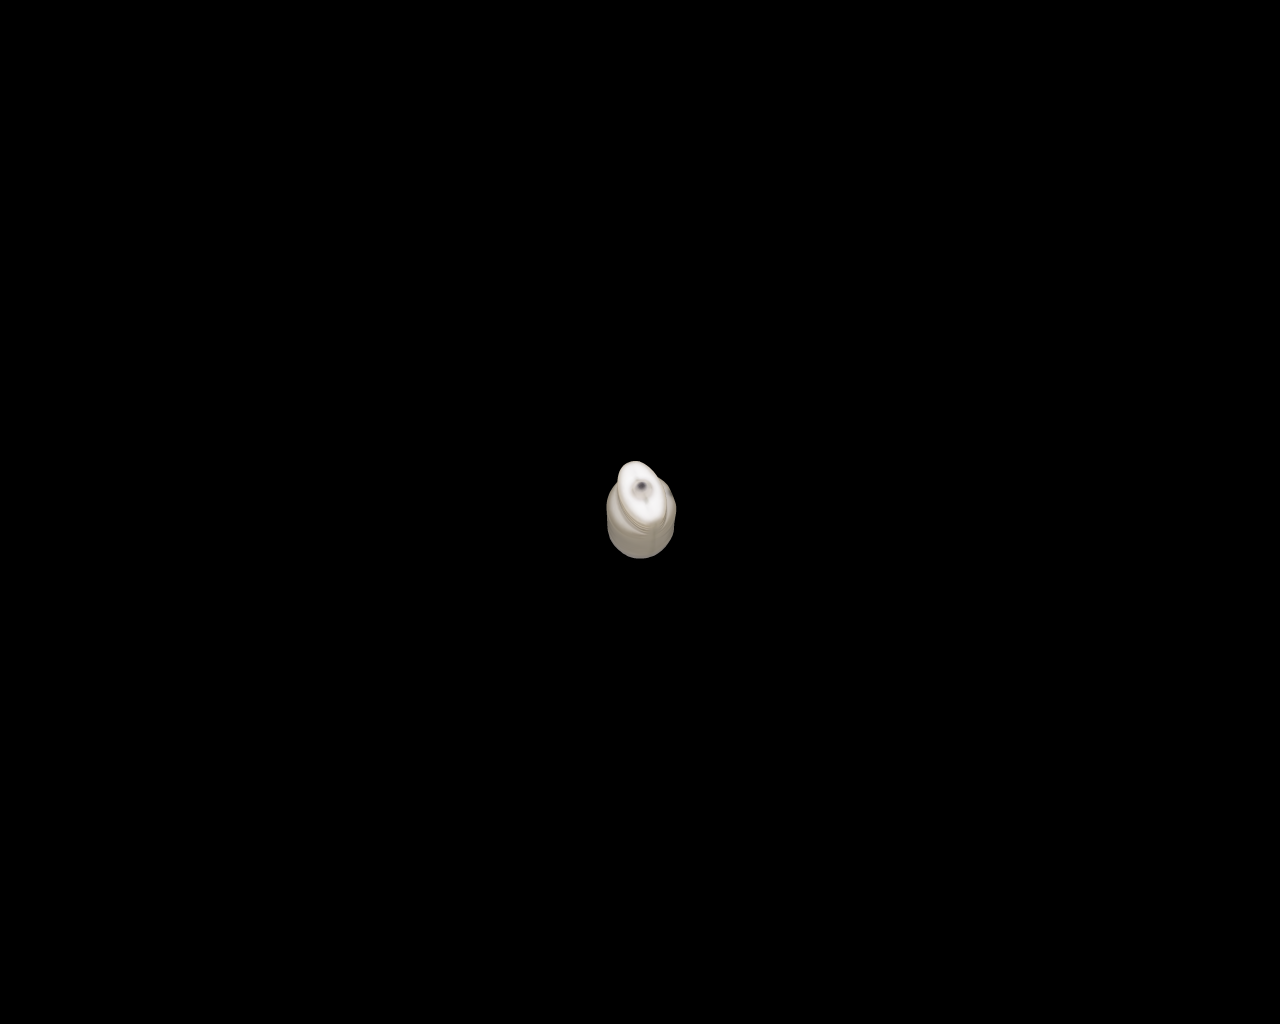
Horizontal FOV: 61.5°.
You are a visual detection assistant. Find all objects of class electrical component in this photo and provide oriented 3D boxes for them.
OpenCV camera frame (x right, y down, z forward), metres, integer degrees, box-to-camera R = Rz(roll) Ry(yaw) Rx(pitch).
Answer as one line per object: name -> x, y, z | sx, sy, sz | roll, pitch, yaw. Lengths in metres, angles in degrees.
electrical component -> 0.001, -0.003, 0.650 | 0.043, 0.043, 0.080 | 0, -19, 0
